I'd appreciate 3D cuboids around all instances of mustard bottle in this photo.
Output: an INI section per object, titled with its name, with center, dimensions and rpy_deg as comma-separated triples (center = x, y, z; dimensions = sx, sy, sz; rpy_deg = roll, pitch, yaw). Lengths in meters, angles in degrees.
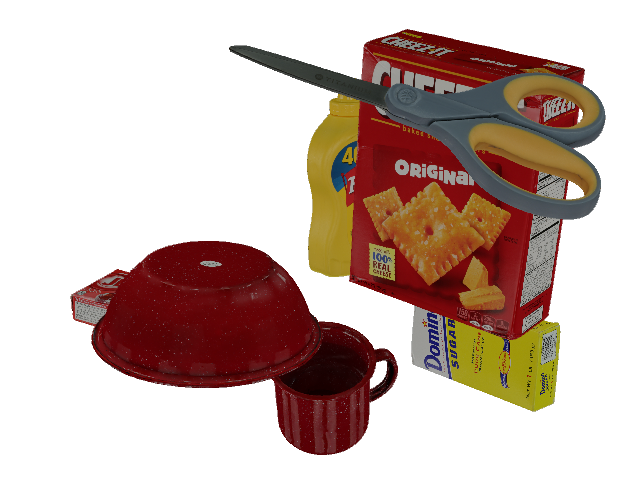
[mustard bottle]
center = 0.031, -0.065, 1.063
dimensions = 0.096, 0.192, 0.058
rpy_deg = -14, 21, -36

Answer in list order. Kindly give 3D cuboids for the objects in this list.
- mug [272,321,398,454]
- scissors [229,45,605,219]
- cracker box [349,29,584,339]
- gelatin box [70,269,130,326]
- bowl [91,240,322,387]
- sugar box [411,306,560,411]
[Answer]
[mug]
center = 0.013, 0.128, 0.932
dimensions = 0.117, 0.081, 0.093
rpy_deg = -17, 42, -17
[scissors]
center = 0.060, -0.078, 0.553
dimensions = 0.202, 0.096, 0.016
rpy_deg = 32, -33, 17
[cracker box]
center = 0.109, -0.045, 0.856
dimensions = 0.164, 0.214, 0.071
rpy_deg = 20, 31, 33
[gelatin box]
center = -0.176, 0.059, 1.001
dimensions = 0.089, 0.030, 0.073
rpy_deg = 13, 23, 23
[bowl]
center = -0.077, 0.041, 0.740
dimensions = 0.162, 0.055, 0.162
rpy_deg = 2, 20, -1
[sugar box]
center = 0.179, 0.117, 1.184
dimensions = 0.177, 0.093, 0.048
rpy_deg = 15, 19, 43
